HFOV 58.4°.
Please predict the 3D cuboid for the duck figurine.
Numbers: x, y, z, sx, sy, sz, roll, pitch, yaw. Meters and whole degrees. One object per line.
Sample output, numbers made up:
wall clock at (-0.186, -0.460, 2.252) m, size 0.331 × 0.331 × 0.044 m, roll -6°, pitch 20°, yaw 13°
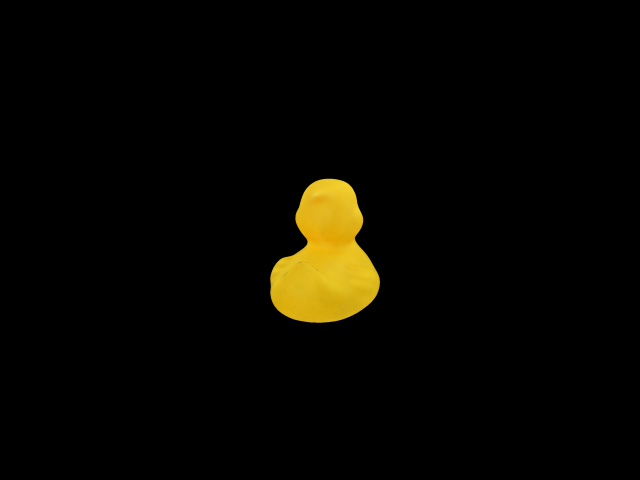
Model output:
duck figurine at (0.004, 0.001, 0.400) m, size 0.077 × 0.086 × 0.105 m, roll 7°, pitch 21°, yaw 19°
